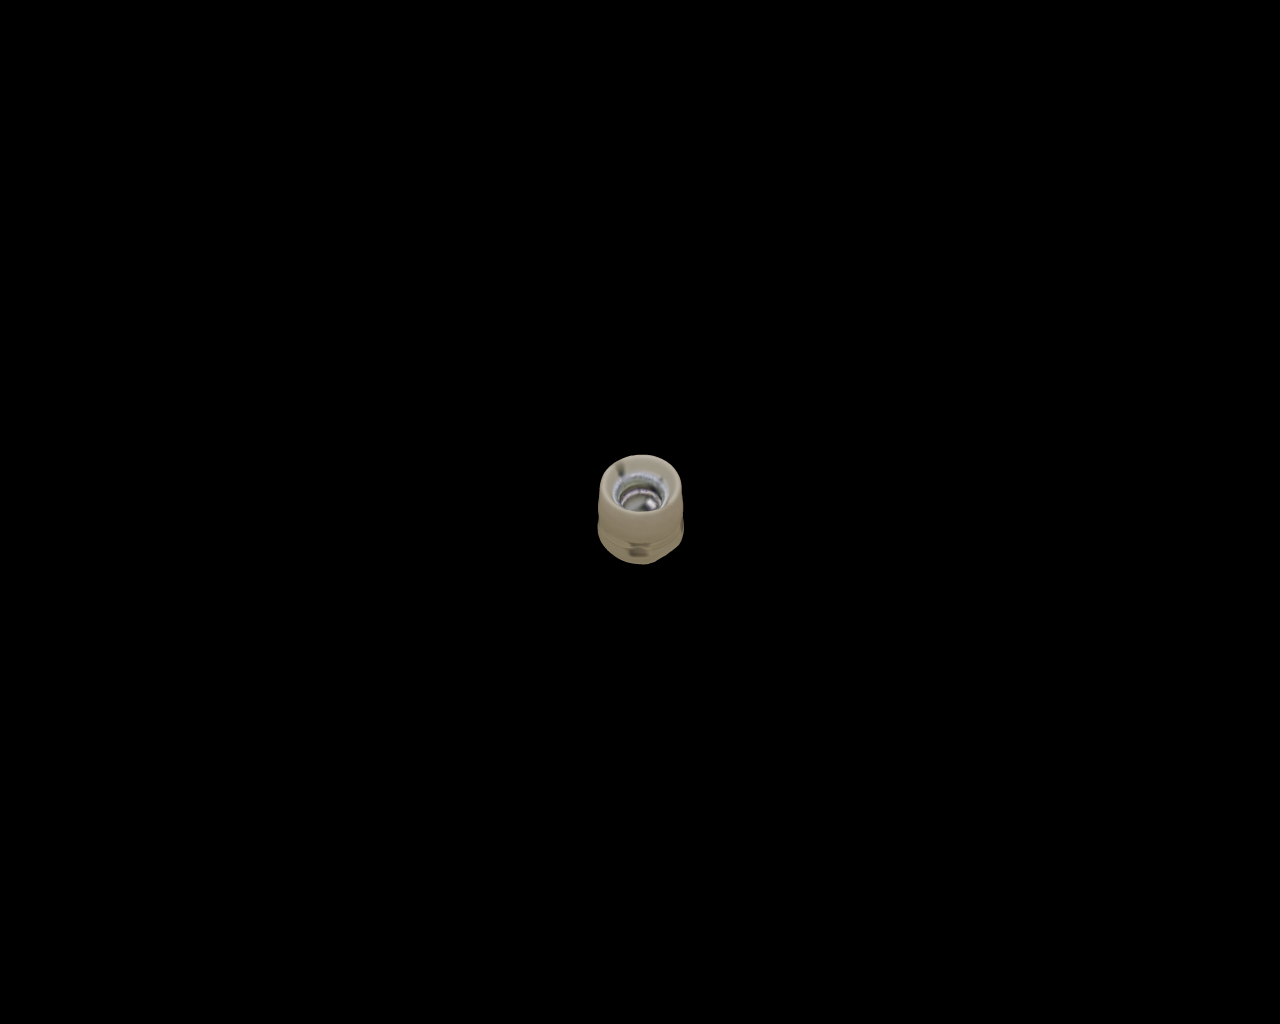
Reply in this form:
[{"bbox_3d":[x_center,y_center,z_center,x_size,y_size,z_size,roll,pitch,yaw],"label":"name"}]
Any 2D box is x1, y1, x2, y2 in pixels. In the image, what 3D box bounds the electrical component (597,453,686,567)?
[{"bbox_3d":[0.001,-0.003,0.650,0.055,0.055,0.047,0,-38,0],"label":"electrical component"}]
